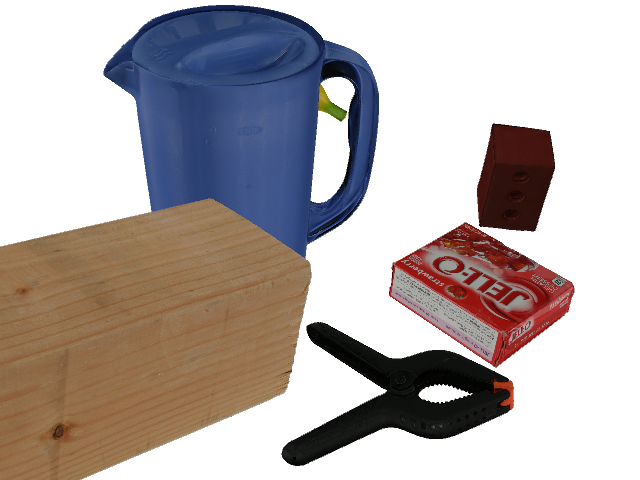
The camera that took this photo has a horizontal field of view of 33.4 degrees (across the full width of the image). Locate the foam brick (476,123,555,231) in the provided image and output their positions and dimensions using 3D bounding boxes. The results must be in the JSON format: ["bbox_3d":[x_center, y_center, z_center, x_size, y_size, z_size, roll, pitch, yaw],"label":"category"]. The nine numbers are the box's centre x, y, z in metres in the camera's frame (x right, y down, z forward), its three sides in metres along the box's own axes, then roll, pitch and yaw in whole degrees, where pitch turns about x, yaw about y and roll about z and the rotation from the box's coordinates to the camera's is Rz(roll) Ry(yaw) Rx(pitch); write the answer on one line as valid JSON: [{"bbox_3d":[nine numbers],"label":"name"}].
[{"bbox_3d":[0.170,-0.055,0.938,0.053,0.078,0.051,6,44,0],"label":"foam brick"}]

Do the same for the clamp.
[{"bbox_3d":[0.068,0.147,0.976,0.210,0.036,0.164,5,44,16],"label":"clamp"}]

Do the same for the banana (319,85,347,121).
[{"bbox_3d":[-0.044,-0.132,0.982,0.070,0.037,0.197,36,28,20],"label":"banana"}]

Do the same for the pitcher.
[{"bbox_3d":[-0.055,-0.039,0.783,0.149,0.243,0.144,25,41,31],"label":"pitcher"}]

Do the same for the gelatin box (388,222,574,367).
[{"bbox_3d":[0.099,0.031,0.662,0.073,0.030,0.089,-27,47,-37],"label":"gelatin box"}]

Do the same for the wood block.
[{"bbox_3d":[-0.113,0.053,0.545,0.090,0.091,0.205,32,33,35],"label":"wood block"}]
